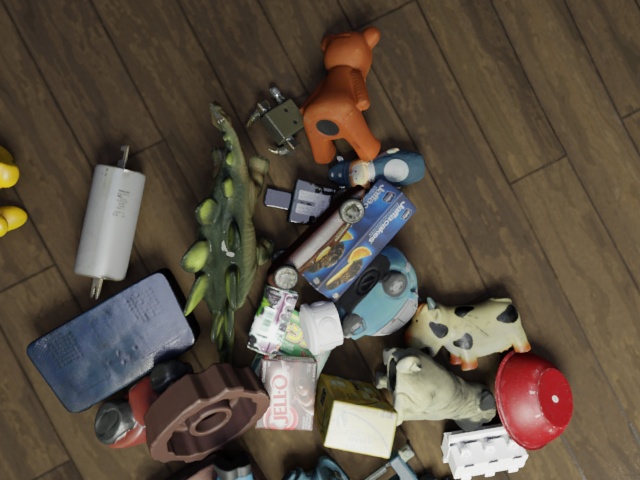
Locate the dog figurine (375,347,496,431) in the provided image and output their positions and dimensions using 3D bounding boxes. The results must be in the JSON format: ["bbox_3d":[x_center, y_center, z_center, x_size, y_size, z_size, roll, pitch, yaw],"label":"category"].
[{"bbox_3d":[0.195,0.228,0.832,0.191,0.172,0.121,2,62,-5],"label":"dog figurine"}]

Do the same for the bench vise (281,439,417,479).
[{"bbox_3d":[0.062,0.413,0.835,0.240,0.129,0.223,-39,88,5],"label":"bench vise"}]

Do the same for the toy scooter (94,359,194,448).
[{"bbox_3d":[-0.241,0.251,0.820,0.184,0.135,0.075,-41,58,11],"label":"toy scooter"}]

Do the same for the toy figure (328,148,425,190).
[{"bbox_3d":[0.091,-0.114,0.879,0.155,0.057,0.064,-7,76,-4],"label":"toy figure"}]

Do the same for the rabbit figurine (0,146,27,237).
[{"bbox_3d":[-0.526,-0.064,0.801,0.162,0.122,0.173,32,100,-14],"label":"rabbit figurine"}]

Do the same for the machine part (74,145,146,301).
[{"bbox_3d":[-0.321,-0.027,0.824,0.079,0.079,0.243,12,88,-6],"label":"machine part"}]

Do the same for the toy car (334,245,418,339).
[{"bbox_3d":[0.101,0.097,0.857,0.103,0.109,0.161,36,95,-22],"label":"toy car"}]

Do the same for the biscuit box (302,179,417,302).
[{"bbox_3d":[0.060,0.000,0.850,0.202,0.059,0.062,-49,137,2],"label":"biscuit box"}]

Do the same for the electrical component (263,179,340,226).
[{"bbox_3d":[-0.030,-0.061,0.870,0.119,0.048,0.074,15,88,-7],"label":"electrical component"}]

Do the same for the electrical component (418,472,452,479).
[{"bbox_3d":[0.187,0.456,0.882,0.115,0.058,0.134,-26,92,-8],"label":"electrical component"}]

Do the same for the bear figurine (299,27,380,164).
[{"bbox_3d":[0.041,-0.236,0.860,0.120,0.131,0.196,-1,55,27],"label":"bear figurine"}]

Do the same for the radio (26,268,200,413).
[{"bbox_3d":[-0.308,0.153,0.827,0.230,0.073,0.131,-30,93,-4],"label":"radio"}]

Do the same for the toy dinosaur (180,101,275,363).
[{"bbox_3d":[-0.137,0.035,0.783,0.105,0.199,0.470,5,122,7],"label":"toy dinosaur"}]

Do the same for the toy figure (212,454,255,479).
[{"bbox_3d":[-0.115,0.400,0.749,0.082,0.089,0.180,-4,93,-1],"label":"toy figure"}]

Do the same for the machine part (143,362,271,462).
[{"bbox_3d":[-0.163,0.248,0.773,0.179,0.179,0.056,-35,55,-5],"label":"machine part"}]

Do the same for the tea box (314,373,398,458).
[{"bbox_3d":[0.048,0.260,0.813,0.098,0.169,0.068,12,88,-4],"label":"tea box"}]

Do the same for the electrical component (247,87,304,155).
[{"bbox_3d":[-0.067,-0.187,0.871,0.102,0.045,0.078,47,57,-6],"label":"electrical component"}]

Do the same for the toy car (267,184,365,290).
[{"bbox_3d":[-0.002,-0.002,0.809,0.202,0.089,0.053,-44,103,5],"label":"toy car"}]

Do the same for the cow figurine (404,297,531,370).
[{"bbox_3d":[0.232,0.141,0.876,0.195,0.085,0.127,-13,89,-9],"label":"cow figurine"}]

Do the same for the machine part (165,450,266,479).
[{"bbox_3d":[-0.164,0.445,0.831,0.201,0.087,0.201,-33,91,-6],"label":"machine part"}]
